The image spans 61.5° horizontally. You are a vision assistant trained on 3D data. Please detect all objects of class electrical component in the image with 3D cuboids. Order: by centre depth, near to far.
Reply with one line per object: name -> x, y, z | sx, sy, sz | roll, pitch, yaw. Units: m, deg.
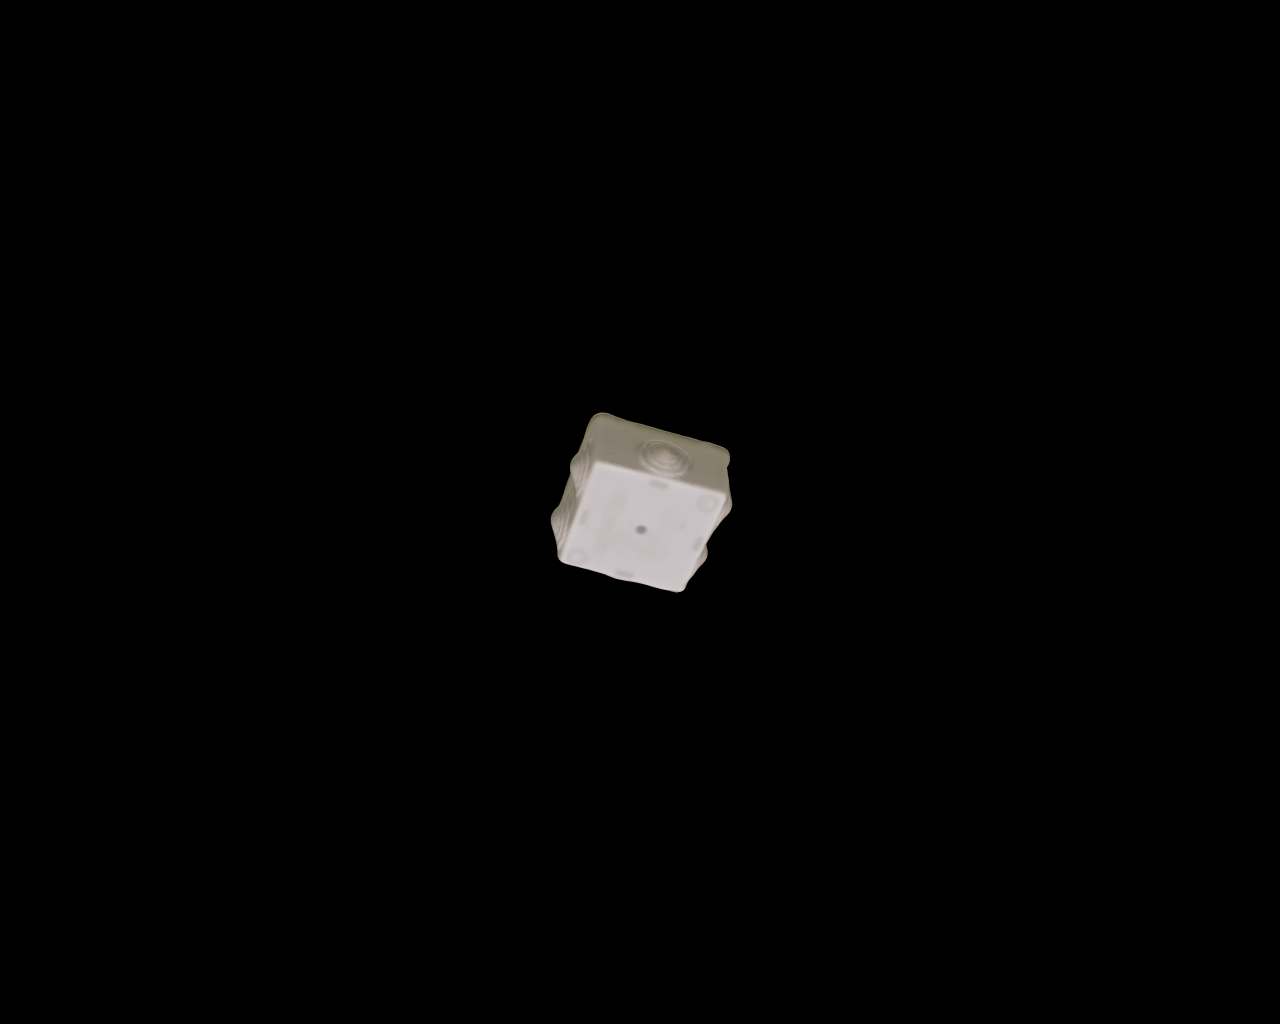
electrical component -> 0.001, -0.003, 0.650 | 0.100, 0.099, 0.048 | 15, 36, -11
